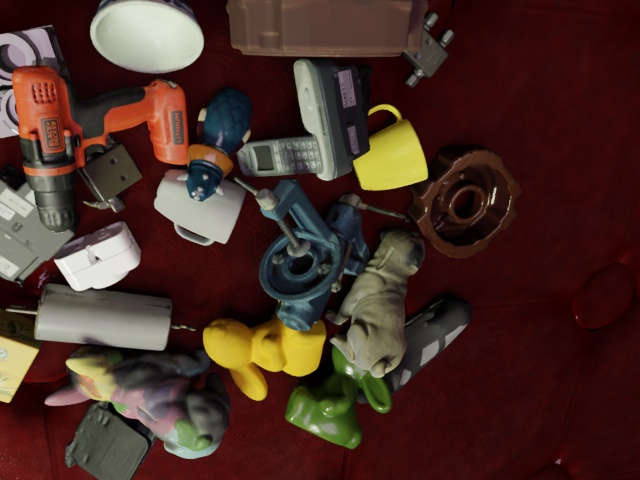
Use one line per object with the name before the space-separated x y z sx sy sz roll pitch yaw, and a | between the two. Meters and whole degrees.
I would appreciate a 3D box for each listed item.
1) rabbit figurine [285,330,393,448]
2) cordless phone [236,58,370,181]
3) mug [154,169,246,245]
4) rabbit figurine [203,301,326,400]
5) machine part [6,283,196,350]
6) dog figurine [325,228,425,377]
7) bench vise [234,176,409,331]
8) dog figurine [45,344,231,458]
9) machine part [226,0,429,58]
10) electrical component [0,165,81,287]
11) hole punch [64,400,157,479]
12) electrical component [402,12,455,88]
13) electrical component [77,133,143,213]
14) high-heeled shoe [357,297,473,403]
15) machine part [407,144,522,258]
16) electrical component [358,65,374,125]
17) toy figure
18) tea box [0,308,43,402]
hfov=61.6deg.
rabbit figurine | 0.041 0.235 0.866 0.159 0.121 0.170 23 80 14
cordless phone | -0.039 -0.148 0.684 0.089 0.184 0.146 -35 119 -51
mug | -0.166 -0.044 0.722 0.107 0.081 0.109 23 134 -14
rabbit figurine | -0.091 0.154 0.812 0.173 0.122 0.162 2 128 -21
machine part | -0.295 0.107 0.743 0.243 0.079 0.079 9 110 -22
dog figurine | 0.105 0.089 0.809 0.121 0.172 0.190 15 115 -33
bench vise | -0.010 -0.005 0.716 0.223 0.129 0.240 -53 140 -17
dog figurine | -0.253 0.217 0.749 0.219 0.192 0.108 16 115 -42
machine part | 0.002 -0.251 0.604 0.201 0.201 0.087 -4 111 -15
electrical component | -0.374 -0.025 0.672 0.134 0.058 0.114 -42 120 4
hole punch | -0.308 0.300 0.829 0.116 0.092 0.142 33 105 4
electrical component | 0.142 -0.261 0.745 0.063 0.021 0.094 33 101 -26
electrical component | -0.278 -0.086 0.684 0.078 0.045 0.102 -48 124 -26
high-heeled shoe | 0.164 0.192 0.942 0.145 0.086 0.248 -4 139 -50
machine part | 0.223 -0.061 0.839 0.179 0.056 0.179 -7 116 -14
electrical component | 0.031 -0.176 0.723 0.075 0.048 0.119 3 113 1
toy figure | -0.129 -0.115 0.674 0.064 0.057 0.154 16 74 10
tea box | -0.468 0.135 0.707 0.169 0.068 0.098 27 104 -24
